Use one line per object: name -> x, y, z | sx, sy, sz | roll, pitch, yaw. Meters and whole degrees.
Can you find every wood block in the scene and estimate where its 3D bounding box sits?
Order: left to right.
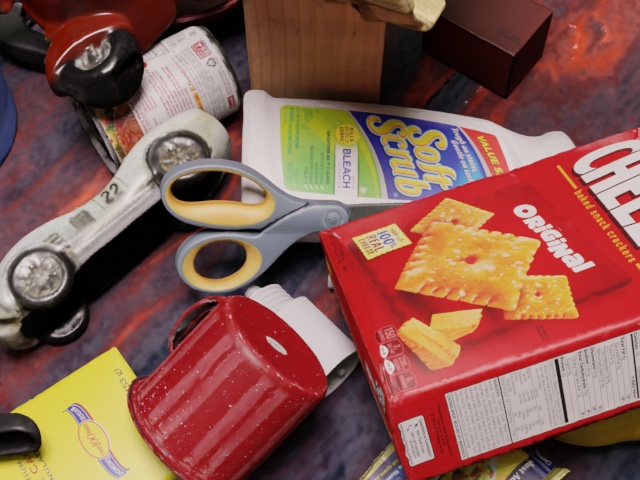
wood block -> -0.001, -0.164, 0.697 | 0.090, 0.091, 0.206 | 3, -27, 2

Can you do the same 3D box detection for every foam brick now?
foam brick -> 0.120, -0.152, 0.777 | 0.078, 0.053, 0.051 | 35, -21, 17

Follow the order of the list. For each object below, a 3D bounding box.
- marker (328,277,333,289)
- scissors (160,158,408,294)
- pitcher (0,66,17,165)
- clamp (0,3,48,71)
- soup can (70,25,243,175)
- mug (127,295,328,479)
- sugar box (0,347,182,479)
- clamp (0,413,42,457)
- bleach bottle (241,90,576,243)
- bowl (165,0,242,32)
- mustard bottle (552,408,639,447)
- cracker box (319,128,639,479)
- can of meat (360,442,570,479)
marker -> 0.066, 0.029, 0.701 | 0.121, 0.020, 0.020 | 6, 0, 4
scissors -> -0.004, 0.001, 0.673 | 0.201, 0.096, 0.016 | 12, 22, -11
pitcher -> -0.269, -0.123, 0.658 | 0.149, 0.145, 0.243 | 32, -25, 8
clamp -> -0.218, -0.193, 0.809 | 0.171, 0.120, 0.039 | 42, -13, 15
soup can -> -0.113, -0.098, 0.741 | 0.102, 0.068, 0.069 | -31, 9, -15
mug -> -0.054, 0.079, 0.624 | 0.093, 0.081, 0.117 | 31, 18, -41
sugar box -> -0.170, 0.150, 0.626 | 0.176, 0.093, 0.048 | -32, -24, -17
clamp -> -0.268, 0.123, 0.611 | 0.210, 0.036, 0.164 | 29, 58, 38
bleach bottle -> 0.074, -0.048, 0.718 | 0.251, 0.102, 0.068 | 0, -25, -2
bowl -> -0.109, -0.213, 0.808 | 0.162, 0.162, 0.055 | 0, -27, 1
mustard bottle -> 0.175, 0.080, 0.650 | 0.191, 0.096, 0.058 | 5, -35, 3
cracker box -> 0.121, 0.027, 0.607 | 0.213, 0.072, 0.164 | -19, 35, -1
can of meat -> 0.079, 0.146, 0.619 | 0.084, 0.102, 0.057 | 40, -21, 21
